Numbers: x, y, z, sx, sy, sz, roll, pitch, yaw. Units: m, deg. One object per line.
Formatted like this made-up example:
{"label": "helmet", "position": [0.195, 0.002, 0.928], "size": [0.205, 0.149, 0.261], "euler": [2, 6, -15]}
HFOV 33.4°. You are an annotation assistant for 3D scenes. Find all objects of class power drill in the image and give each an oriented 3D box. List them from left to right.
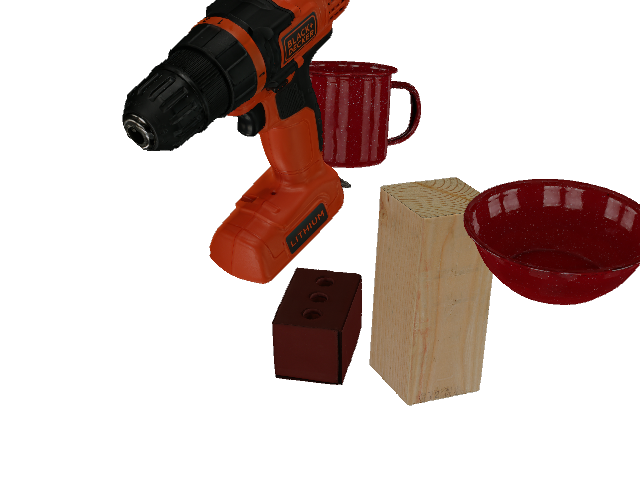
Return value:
{"label": "power drill", "position": [-0.042, -0.063, 0.660], "size": [0.057, 0.188, 0.184], "euler": [27, 53, 25]}

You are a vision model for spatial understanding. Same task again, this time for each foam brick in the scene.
{"label": "foam brick", "position": [-0.001, 0.063, 0.797], "size": [0.053, 0.051, 0.078], "euler": [5, 32, 11]}

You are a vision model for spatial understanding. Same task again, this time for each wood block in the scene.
{"label": "wood block", "position": [0.113, 0.050, 1.085], "size": [0.090, 0.206, 0.091], "euler": [-8, 26, -22]}

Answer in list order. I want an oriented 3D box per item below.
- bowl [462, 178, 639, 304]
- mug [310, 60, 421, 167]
{"label": "bowl", "position": [0.199, 0.007, 0.900], "size": [0.162, 0.055, 0.162], "euler": [0, 30, 0]}
{"label": "mug", "position": [0.030, -0.110, 0.925], "size": [0.117, 0.081, 0.093], "euler": [-2, 16, -13]}
